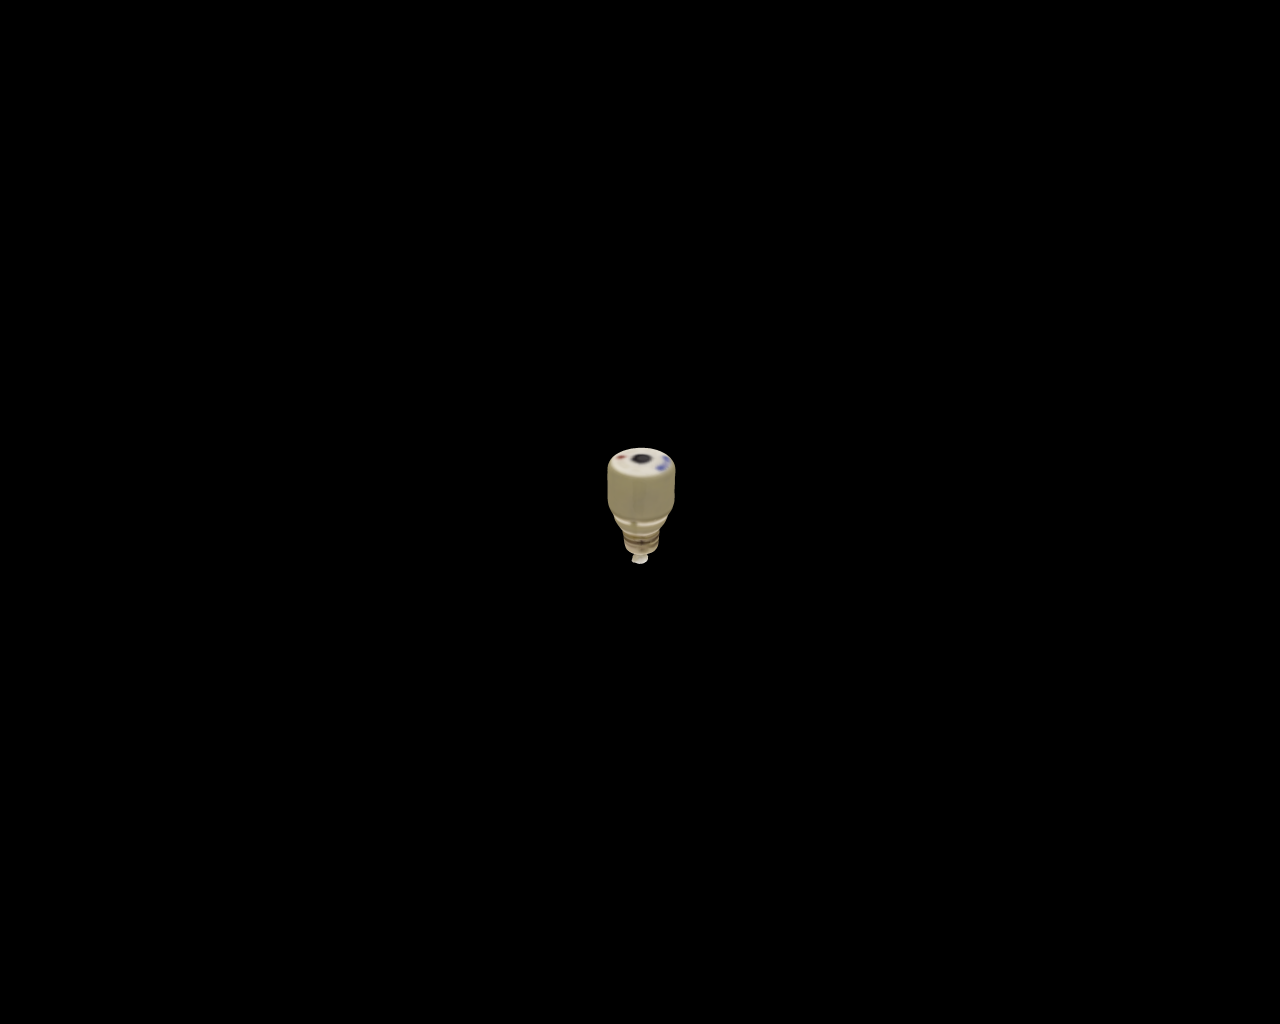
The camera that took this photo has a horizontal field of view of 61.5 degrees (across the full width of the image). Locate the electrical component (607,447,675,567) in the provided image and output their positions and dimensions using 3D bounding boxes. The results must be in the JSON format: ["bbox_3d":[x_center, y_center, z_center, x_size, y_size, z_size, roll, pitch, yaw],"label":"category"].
[{"bbox_3d":[0.001,-0.003,0.650,0.040,0.078,0.040,0,31,0],"label":"electrical component"}]
